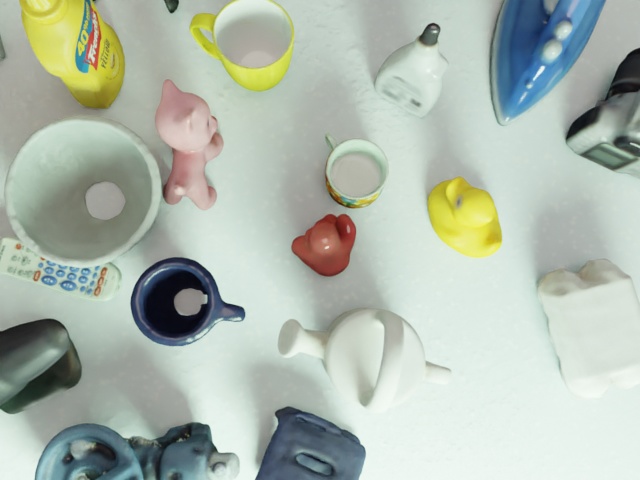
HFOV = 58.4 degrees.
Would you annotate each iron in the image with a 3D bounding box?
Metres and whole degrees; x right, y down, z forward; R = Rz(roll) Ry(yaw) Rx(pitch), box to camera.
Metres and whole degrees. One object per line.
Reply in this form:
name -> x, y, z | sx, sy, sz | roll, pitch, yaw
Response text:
iron -> 0.280, -0.267, 0.662 | 0.118, 0.258, 0.141 | 23, -7, 1

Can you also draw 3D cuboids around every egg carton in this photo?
egg carton -> 0.313, 0.100, 0.656 | 0.107, 0.150, 0.069 | -15, -6, -4

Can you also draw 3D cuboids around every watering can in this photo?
watering can -> 0.046, 0.120, 0.579 | 0.173, 0.101, 0.194 | -8, -7, -3

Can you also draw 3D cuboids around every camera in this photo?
camera -> 0.391, -0.151, 0.674 | 0.143, 0.137, 0.101 | 24, -7, 1

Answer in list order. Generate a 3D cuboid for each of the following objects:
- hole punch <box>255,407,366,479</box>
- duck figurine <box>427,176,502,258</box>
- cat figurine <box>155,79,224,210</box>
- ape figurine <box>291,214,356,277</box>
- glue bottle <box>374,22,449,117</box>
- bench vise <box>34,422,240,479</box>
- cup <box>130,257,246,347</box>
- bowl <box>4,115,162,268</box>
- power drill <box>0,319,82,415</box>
hole punch -> -0.012, 0.242, 0.613 | 0.108, 0.101, 0.091 | 23, -7, 1
duck figurine -> 0.174, -0.029, 0.657 | 0.077, 0.104, 0.086 | -36, -4, -6
cat figurine -> -0.149, -0.106, 0.635 | 0.067, 0.128, 0.117 | 4, -7, -2
ape figurine -> 0.006, 0.002, 0.642 | 0.078, 0.076, 0.092 | -7, -7, -3
glue bottle -> 0.107, -0.191, 0.629 | 0.078, 0.037, 0.173 | 32, -7, 2
bench vise -> -0.191, 0.223, 0.542 | 0.207, 0.121, 0.219 | -25, -5, -5
cup -> -0.136, 0.070, 0.626 | 0.117, 0.092, 0.095 | 10, -7, -1
bowl -> -0.255, -0.050, 0.645 | 0.167, 0.167, 0.074 | 0, -7, -3
power drill -> -0.317, 0.134, 0.553 | 0.229, 0.075, 0.208 | -27, -5, -5
